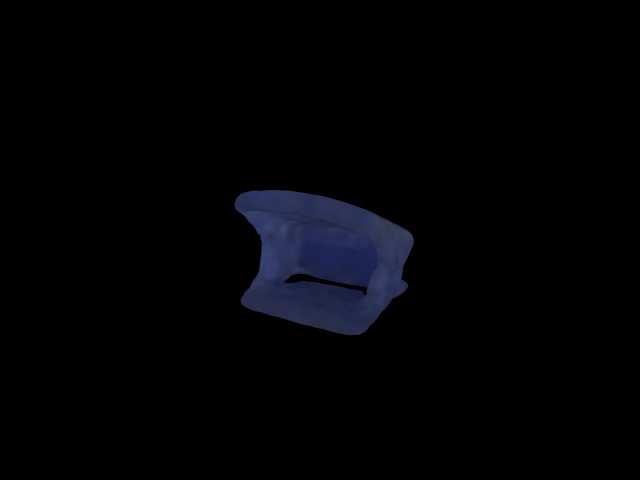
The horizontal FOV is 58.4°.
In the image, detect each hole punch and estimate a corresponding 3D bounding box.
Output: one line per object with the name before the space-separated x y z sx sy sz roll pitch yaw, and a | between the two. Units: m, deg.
hole punch | 0.004 0.001 0.400 0.108 0.091 0.101 10 23 26
